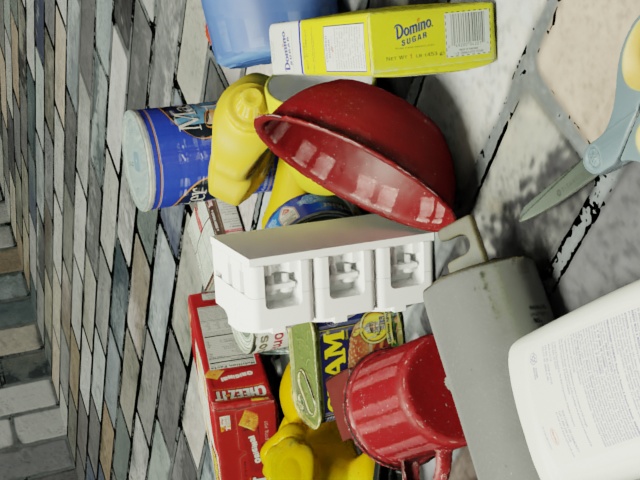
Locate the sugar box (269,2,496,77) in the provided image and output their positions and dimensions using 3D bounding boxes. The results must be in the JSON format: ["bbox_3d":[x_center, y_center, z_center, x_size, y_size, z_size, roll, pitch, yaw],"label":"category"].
[{"bbox_3d":[0.037,-0.139,0.745,0.176,0.093,0.048,-156,59,-64],"label":"sugar box"}]

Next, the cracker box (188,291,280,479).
[{"bbox_3d":[-0.091,0.177,1.157,0.214,0.072,0.164,-114,18,-58],"label":"cracker box"}]

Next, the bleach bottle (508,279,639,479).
[{"bbox_3d":[0.186,0.061,0.509,0.251,0.068,0.102,-40,63,62],"label":"bleach bottle"}]

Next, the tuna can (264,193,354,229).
[{"bbox_3d":[-0.006,0.001,0.918,0.034,0.086,0.086,-121,30,-46],"label":"tuna can"}]

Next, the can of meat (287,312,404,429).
[{"bbox_3d":[0.023,0.098,0.890,0.058,0.083,0.102,-156,59,-64],"label":"can of meat"}]

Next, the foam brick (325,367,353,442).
[{"bbox_3d":[0.053,0.123,0.836,0.053,0.078,0.051,136,123,-64],"label":"foam brick"}]

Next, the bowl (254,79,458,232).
[{"bbox_3d":[0.036,-0.067,0.756,0.055,0.162,0.162,-62,21,-9],"label":"bowl"}]

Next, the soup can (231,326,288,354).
[{"bbox_3d":[-0.025,0.062,0.968,0.069,0.102,0.068,170,90,-68],"label":"soup can"}]

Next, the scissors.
[{"bbox_3d":[0.157,-0.066,0.586,0.202,0.016,0.096,168,94,-68],"label":"scissors"}]

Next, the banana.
[{"bbox_3d":[-0.032,-0.053,1.023,0.198,0.037,0.070,113,142,-53],"label":"banana"}]

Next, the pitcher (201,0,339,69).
[{"bbox_3d":[-0.050,-0.269,0.867,0.149,0.145,0.243,-33,-67,-72],"label":"pitcher"}]

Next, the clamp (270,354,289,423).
[{"bbox_3d":[-0.027,0.138,1.090,0.120,0.039,0.171,-145,45,-60],"label":"clamp"}]

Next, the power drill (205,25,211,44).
[{"bbox_3d":[-0.096,-0.304,1.047,0.185,0.057,0.188,128,128,-62],"label":"power drill"}]

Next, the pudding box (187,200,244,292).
[{"bbox_3d":[-0.122,-0.001,1.265,0.114,0.039,0.090,121,134,-61],"label":"pudding box"}]

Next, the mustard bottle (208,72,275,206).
[{"bbox_3d":[-0.065,-0.096,0.947,0.096,0.058,0.192,-64,1,-13],"label":"mustard bottle"}]

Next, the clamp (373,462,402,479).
[{"bbox_3d":[0.051,0.260,0.819,0.165,0.036,0.210,-144,71,-75],"label":"clamp"}]

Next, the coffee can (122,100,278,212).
[{"bbox_3d":[-0.121,-0.089,1.087,0.103,0.140,0.103,170,90,-68],"label":"coffee can"}]

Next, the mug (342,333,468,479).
[{"bbox_3d":[0.074,0.125,0.763,0.082,0.093,0.117,142,134,-60],"label":"mug"}]
